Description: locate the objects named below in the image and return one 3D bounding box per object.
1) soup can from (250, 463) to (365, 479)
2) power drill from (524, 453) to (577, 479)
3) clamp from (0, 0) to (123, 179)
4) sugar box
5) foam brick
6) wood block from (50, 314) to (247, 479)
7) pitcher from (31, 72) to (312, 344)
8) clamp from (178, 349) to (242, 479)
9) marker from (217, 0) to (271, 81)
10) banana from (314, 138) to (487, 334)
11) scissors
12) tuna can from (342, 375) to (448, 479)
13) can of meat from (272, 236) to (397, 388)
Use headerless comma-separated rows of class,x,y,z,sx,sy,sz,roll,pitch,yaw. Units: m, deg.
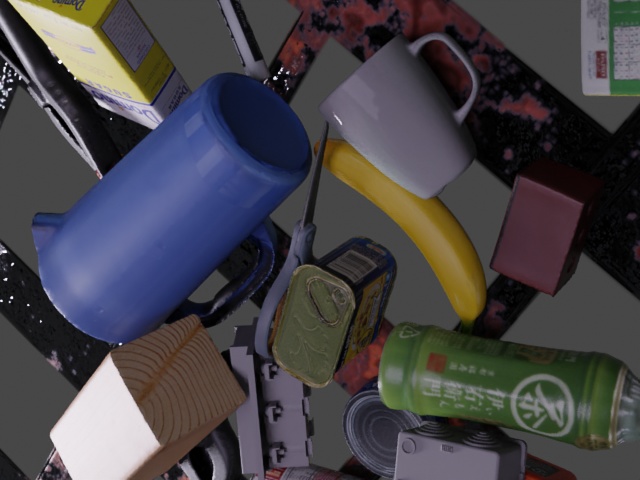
soup can,-0.006,0.234,0.949,0.102,0.068,0.068,10,113,30
power drill,0.118,0.254,0.852,0.185,0.057,0.188,18,100,28
clamp,-0.244,-0.141,0.951,0.210,0.036,0.165,56,165,-15
sugar box,-0.169,-0.149,0.849,0.093,0.048,0.176,25,164,23
foam brick,0.161,-0.011,0.756,0.051,0.052,0.078,24,121,23
wood block,-0.159,0.158,0.950,0.090,0.090,0.206,58,143,12
pitcher,-0.111,-0.021,0.887,0.243,0.148,0.145,-39,71,35
clamp,-0.120,0.171,1.017,0.120,0.039,0.171,15,115,42
marker,-0.070,-0.184,0.856,0.020,0.020,0.121,-16,99,36
banana,0.071,-0.011,0.823,0.070,0.037,0.198,-39,86,36
scissors,-0.006,0.001,0.862,0.016,0.096,0.202,24,103,24
tuna can,0.062,0.157,0.896,0.086,0.033,0.086,12,115,28
can of meat,0.015,0.055,0.855,0.057,0.083,0.102,28,121,21
